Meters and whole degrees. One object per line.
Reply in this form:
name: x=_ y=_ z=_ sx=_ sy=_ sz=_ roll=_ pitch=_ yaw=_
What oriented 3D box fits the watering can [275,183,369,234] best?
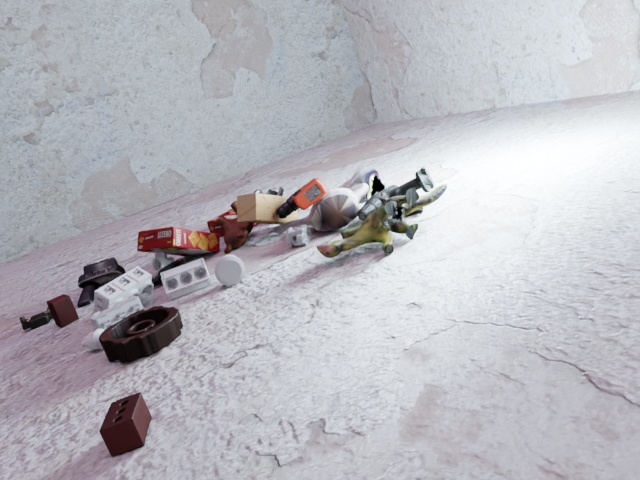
watering can: x=0.005 y=-0.083 z=1.642 sx=0.347 sy=0.103 sz=0.227 roll=-28 pitch=13 yaw=5

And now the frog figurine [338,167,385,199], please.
frog figurine: x=0.135 y=-0.205 z=1.864 sx=0.160 sy=0.120 sz=0.140 roll=10 pitch=48 yaw=36

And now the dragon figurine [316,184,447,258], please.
dragon figurine: x=0.154 y=-0.050 z=1.387 sx=0.416 sy=0.121 sz=0.241 roll=-29 pitch=12 yaw=-39
